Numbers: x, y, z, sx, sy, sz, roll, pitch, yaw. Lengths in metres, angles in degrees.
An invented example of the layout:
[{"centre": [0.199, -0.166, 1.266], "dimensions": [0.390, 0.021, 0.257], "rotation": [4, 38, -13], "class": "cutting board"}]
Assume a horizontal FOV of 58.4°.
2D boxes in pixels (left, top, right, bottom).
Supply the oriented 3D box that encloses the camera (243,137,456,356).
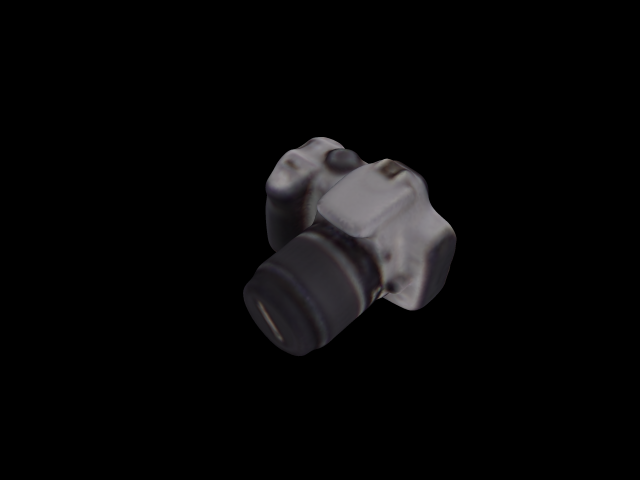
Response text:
[{"centre": [0.004, 0.001, 0.400], "dimensions": [0.142, 0.101, 0.137], "rotation": [36, 58, 27], "class": "camera"}]
